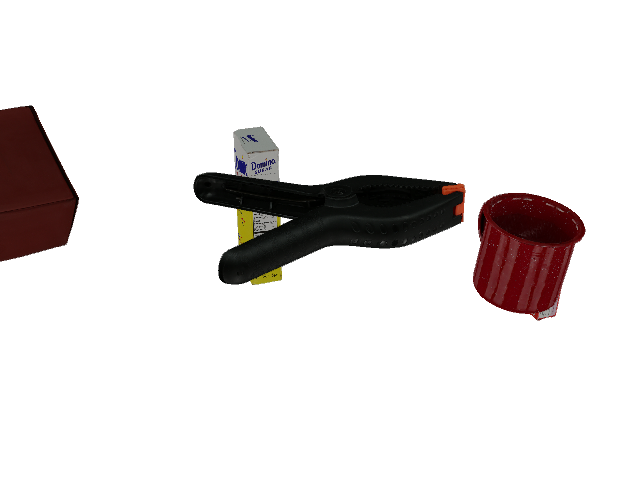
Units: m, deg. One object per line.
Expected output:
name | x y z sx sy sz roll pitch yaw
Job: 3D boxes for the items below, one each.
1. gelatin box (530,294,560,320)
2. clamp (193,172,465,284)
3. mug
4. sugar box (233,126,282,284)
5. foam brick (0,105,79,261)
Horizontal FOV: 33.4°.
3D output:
gelatin box | 0.238 0.032 1.192 0.030 0.089 0.073 -9 30 -24
clamp | 0.005 -0.024 0.815 0.209 0.036 0.165 -9 28 -17
mug | 0.182 0.007 0.993 0.093 0.081 0.117 -10 36 -28
sugar box | -0.079 -0.044 1.328 0.048 0.176 0.093 -9 25 -13
foam brick | -0.190 -0.035 0.657 0.051 0.078 0.053 -16 -28 -31
